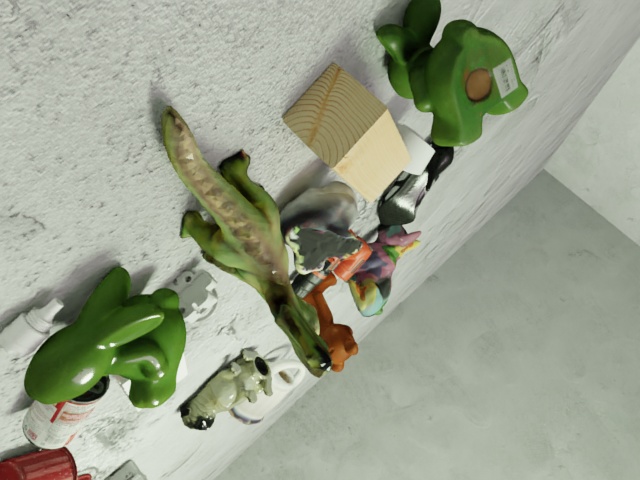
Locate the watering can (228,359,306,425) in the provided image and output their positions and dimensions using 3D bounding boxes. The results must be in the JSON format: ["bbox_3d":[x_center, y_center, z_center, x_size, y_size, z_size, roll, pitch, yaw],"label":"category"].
[{"bbox_3d":[-0.171,0.406,1.416,0.223,0.105,0.344,-48,150,10],"label":"watering can"}]

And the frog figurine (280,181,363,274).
[{"bbox_3d":[0.002,-0.040,0.790,0.135,0.122,0.163,-48,-161,33],"label":"frog figurine"}]

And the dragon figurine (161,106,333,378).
[{"bbox_3d":[-0.054,0.038,0.573,0.122,0.245,0.405,-37,164,-6],"label":"dragon figurine"}]
